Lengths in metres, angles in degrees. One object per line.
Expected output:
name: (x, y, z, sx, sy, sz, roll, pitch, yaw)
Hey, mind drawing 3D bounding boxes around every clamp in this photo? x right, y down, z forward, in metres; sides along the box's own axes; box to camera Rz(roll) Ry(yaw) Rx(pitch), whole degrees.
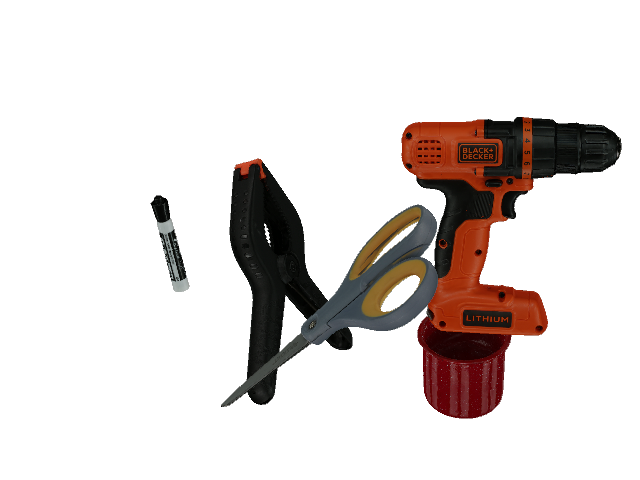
clamp: (-0.033, 0.030, 0.973, 0.036, 0.210, 0.164, -12, 0, 31)

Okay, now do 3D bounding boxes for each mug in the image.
mug: (0.152, 0.120, 1.091, 0.093, 0.081, 0.117, 19, 40, 31)

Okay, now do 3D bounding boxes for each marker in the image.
marker: (-0.170, 0.004, 1.202, 0.020, 0.121, 0.020, -8, 30, 4)

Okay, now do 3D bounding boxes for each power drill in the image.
power drill: (0.163, -0.014, 0.927, 0.184, 0.188, 0.057, 2, 13, 11)

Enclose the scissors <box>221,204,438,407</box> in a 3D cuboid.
scissors: (0.008, 0.061, 0.691, 0.016, 0.202, 0.096, 36, 12, -27)
